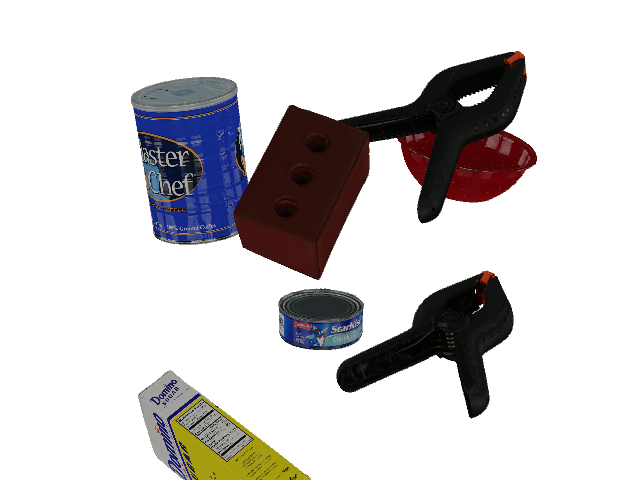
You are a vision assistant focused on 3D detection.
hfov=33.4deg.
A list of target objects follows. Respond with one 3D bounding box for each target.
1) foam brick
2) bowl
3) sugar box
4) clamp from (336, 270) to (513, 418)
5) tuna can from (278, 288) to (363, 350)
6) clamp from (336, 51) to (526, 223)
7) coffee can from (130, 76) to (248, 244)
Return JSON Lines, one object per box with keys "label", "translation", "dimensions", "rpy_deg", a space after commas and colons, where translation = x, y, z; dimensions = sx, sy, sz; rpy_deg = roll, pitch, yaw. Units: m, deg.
{"label": "foam brick", "translation": [-0.010, -0.028, 0.621], "dimensions": [0.053, 0.078, 0.051], "rpy_deg": [21, -20, 11]}
{"label": "bowl", "translation": [0.159, -0.087, 1.207], "dimensions": [0.162, 0.055, 0.162], "rpy_deg": [8, 26, -4]}
{"label": "sugar box", "translation": [-0.080, 0.193, 0.912], "dimensions": [0.176, 0.093, 0.048], "rpy_deg": [28, 51, 32]}
{"label": "clamp", "translation": [0.106, 0.078, 0.821], "dimensions": [0.120, 0.039, 0.171], "rpy_deg": [19, 41, 36]}
{"label": "tuna can", "translation": [0.000, 0.079, 1.070], "dimensions": [0.086, 0.034, 0.086], "rpy_deg": [1, 18, 0]}
{"label": "clamp", "translation": [0.118, -0.105, 0.986], "dimensions": [0.209, 0.036, 0.165], "rpy_deg": [-31, 48, -13]}
{"label": "coffee can", "translation": [-0.124, -0.080, 1.049], "dimensions": [0.103, 0.140, 0.103], "rpy_deg": [-5, 22, 2]}
